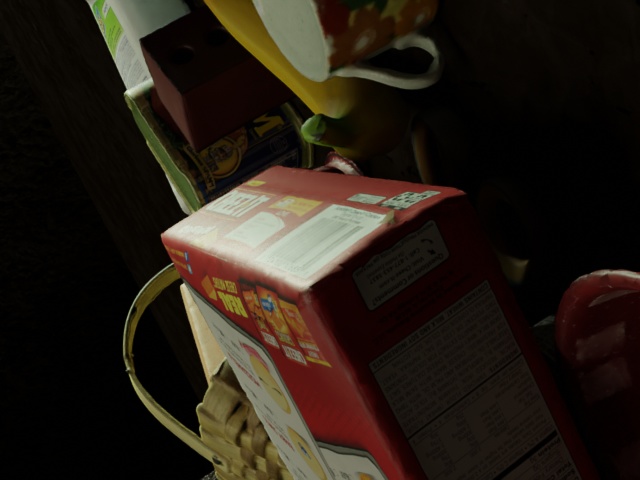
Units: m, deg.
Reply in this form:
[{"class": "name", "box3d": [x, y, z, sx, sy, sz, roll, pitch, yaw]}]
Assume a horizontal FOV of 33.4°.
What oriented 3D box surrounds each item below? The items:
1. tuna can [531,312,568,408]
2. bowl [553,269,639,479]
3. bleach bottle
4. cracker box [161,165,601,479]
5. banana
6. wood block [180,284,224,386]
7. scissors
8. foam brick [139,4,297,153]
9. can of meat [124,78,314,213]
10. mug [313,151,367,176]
[{"class": "tuna can", "box3d": [0.113, 0.073, 0.457, 0.086, 0.033, 0.086, 55, 166, 20]}, {"class": "bowl", "box3d": [0.138, 0.065, 0.298, 0.162, 0.055, 0.162, 55, 167, 19]}, {"class": "bleach bottle", "box3d": [-0.121, -0.147, 0.779, 0.251, 0.068, 0.103, 63, 155, 4]}, {"class": "cracker box", "box3d": [0.035, 0.079, 0.416, 0.213, 0.072, 0.164, 62, 162, -17]}, {"class": "banana", "box3d": [-0.004, -0.083, 0.503, 0.069, 0.037, 0.198, 33, -167, -33]}, {"class": "wood block", "box3d": [-0.054, 0.129, 0.963, 0.090, 0.090, 0.206, 82, 168, -50]}, {"class": "scissors", "box3d": [0.088, 0.030, 0.493, 0.096, 0.016, 0.201, 39, 156, 57]}, {"class": "foam brick", "box3d": [-0.053, -0.098, 0.599, 0.053, 0.078, 0.051, 52, 167, 29]}, {"class": "can of meat", "box3d": [-0.066, -0.073, 0.690, 0.102, 0.084, 0.057, 55, 167, 19]}, {"class": "mug", "box3d": [-0.004, 0.001, 0.626, 0.093, 0.081, 0.117, 53, 166, 26]}]
